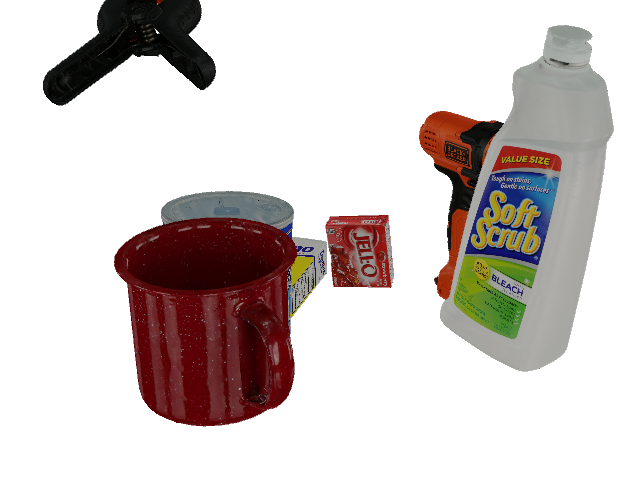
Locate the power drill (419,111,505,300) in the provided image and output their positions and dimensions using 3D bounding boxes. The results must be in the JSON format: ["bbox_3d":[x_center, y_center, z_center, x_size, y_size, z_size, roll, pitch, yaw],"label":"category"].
[{"bbox_3d":[0.164,-0.017,0.986,0.057,0.188,0.185,-17,27,-28],"label":"power drill"}]

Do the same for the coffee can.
[{"bbox_3d":[-0.073,0.041,0.846,0.103,0.140,0.103,1,18,-1],"label":"coffee can"}]

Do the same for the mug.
[{"bbox_3d":[-0.050,0.046,0.550,0.093,0.081,0.117,-19,29,-34],"label":"mug"}]

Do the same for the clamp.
[{"bbox_3d":[-0.121,-0.152,0.783,0.120,0.039,0.171,5,42,9],"label":"clamp"}]

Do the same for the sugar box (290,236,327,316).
[{"bbox_3d":[-0.063,0.046,1.107,0.093,0.048,0.176,7,27,17],"label":"sugar box"}]

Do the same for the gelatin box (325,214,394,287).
[{"bbox_3d":[0.048,0.013,1.292,0.073,0.089,0.030,0,29,14],"label":"gelatin box"}]

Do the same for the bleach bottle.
[{"bbox_3d":[0.150,-0.033,0.767,0.067,0.251,0.103,-21,39,-35],"label":"bleach bottle"}]
